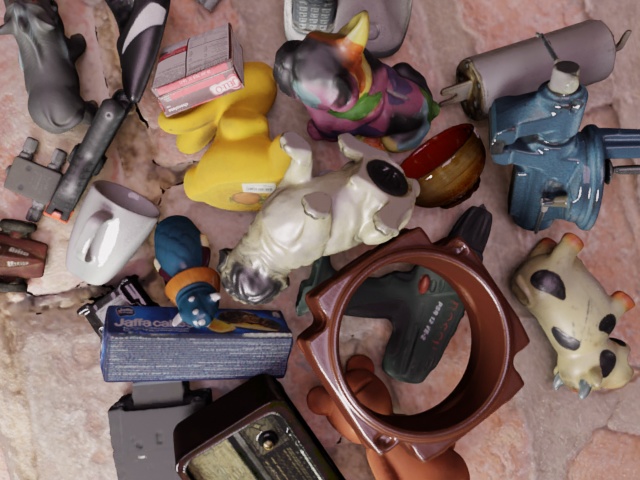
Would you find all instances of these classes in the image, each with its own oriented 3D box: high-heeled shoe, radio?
[{"bbox_3d":[-0.244,-0.278,0.596,0.145,0.086,0.248,11,69,-23],"label":"high-heeled shoe"},{"bbox_3d":[-0.050,0.272,0.602,0.131,0.073,0.229,-33,111,-9],"label":"radio"}]

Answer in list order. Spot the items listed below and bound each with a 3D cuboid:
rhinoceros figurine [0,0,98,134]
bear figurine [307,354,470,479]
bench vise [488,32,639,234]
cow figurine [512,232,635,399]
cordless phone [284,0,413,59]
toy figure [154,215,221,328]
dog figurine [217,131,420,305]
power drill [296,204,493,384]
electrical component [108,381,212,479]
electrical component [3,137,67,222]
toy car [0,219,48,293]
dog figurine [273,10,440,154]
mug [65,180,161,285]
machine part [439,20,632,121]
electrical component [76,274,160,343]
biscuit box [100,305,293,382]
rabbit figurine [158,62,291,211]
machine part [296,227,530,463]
[{"bbox_3d":[-0.311,-0.212,0.594,0.073,0.112,0.190,-10,99,-1],"label":"rhinoceros figurine"},{"bbox_3d":[0.072,0.245,0.635,0.196,0.120,0.131,37,133,21],"label":"bear figurine"},{"bbox_3d":[0.306,-0.097,0.585,0.241,0.129,0.223,2,128,12],"label":"bench vise"},{"bbox_3d":[0.309,0.102,0.652,0.127,0.085,0.195,-41,95,-8],"label":"cow figurine"},{"bbox_3d":[0.035,-0.273,0.579,0.147,0.184,0.088,4,86,-4],"label":"cordless phone"},{"bbox_3d":[-0.145,0.037,0.600,0.064,0.057,0.155,-45,52,21],"label":"toy figure"},{"bbox_3d":[-0.004,-0.005,0.562,0.172,0.190,0.121,10,49,-23],"label":"dog figurine"},{"bbox_3d":[0.083,0.042,0.646,0.207,0.086,0.232,17,90,-11],"label":"power drill"},{"bbox_3d":[-0.184,0.225,0.635,0.115,0.058,0.134,-6,92,-6],"label":"electrical component"},{"bbox_3d":[-0.340,-0.071,0.638,0.063,0.021,0.094,21,90,-4],"label":"electrical component"},{"bbox_3d":[-0.423,0.009,0.620,0.202,0.053,0.089,10,87,-3],"label":"toy car"},{"bbox_3d":[0.049,-0.157,0.565,0.192,0.219,0.108,11,94,-3],"label":"dog figurine"},{"bbox_3d":[-0.243,0.000,0.608,0.081,0.110,0.107,29,103,-9],"label":"mug"},{"bbox_3d":[0.257,-0.204,0.648,0.243,0.079,0.079,-19,92,-4],"label":"machine part"},{"bbox_3d":[-0.219,0.108,0.636,0.075,0.048,0.119,-32,91,-2],"label":"electrical component"},{"bbox_3d":[-0.136,0.115,0.601,0.203,0.059,0.062,5,111,-21],"label":"biscuit box"},{"bbox_3d":[-0.095,-0.124,0.624,0.162,0.122,0.173,0,77,5],"label":"rabbit figurine"},{"bbox_3d":[0.094,0.103,0.556,0.201,0.087,0.201,-33,90,-11],"label":"machine part"}]
